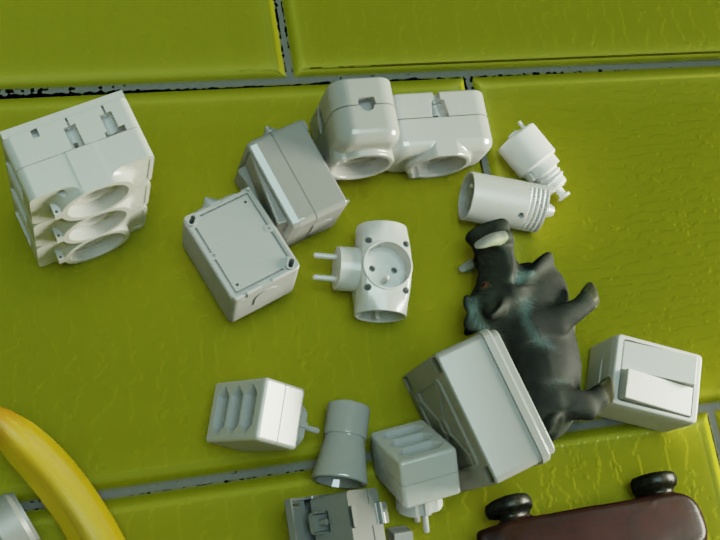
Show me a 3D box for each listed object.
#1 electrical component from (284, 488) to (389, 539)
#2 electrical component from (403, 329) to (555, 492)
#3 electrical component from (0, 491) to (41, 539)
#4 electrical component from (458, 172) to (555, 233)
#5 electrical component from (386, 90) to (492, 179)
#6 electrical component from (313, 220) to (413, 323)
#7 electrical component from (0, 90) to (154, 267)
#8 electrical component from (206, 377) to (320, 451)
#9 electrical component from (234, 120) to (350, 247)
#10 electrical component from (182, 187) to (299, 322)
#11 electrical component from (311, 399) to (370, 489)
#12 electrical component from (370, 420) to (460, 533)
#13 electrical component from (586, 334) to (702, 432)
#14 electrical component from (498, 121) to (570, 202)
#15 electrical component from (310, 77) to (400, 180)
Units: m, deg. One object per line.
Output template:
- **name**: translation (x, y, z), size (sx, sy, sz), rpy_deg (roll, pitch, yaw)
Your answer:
- **electrical component**: translation (-0.010, 0.227, 0.802), size (0.079, 0.063, 0.121), rpy_deg (10, 66, -54)
- **electrical component**: translation (0.090, 0.113, 0.845), size (0.056, 0.108, 0.108), rpy_deg (-23, 81, -17)
- **electrical component**: translation (-0.262, 0.190, 0.764), size (0.055, 0.045, 0.045), rpy_deg (-30, 83, -21)
- **electrical component**: translation (0.131, -0.058, 0.941), size (0.081, 0.043, 0.043), rpy_deg (9, 72, -12)
- **electrical component**: translation (0.063, -0.117, 0.935), size (0.095, 0.053, 0.059), rpy_deg (-6, 75, -16)
- **electrical component**: translation (0.000, 0.000, 0.889), size (0.079, 0.044, 0.077), rpy_deg (5, 73, -13)
- **electrical component**: translation (-0.207, -0.060, 0.796), size (0.089, 0.150, 0.061), rpy_deg (-24, 80, -20)
- **electrical component**: translation (-0.066, 0.117, 0.830), size (0.077, 0.066, 0.047), rpy_deg (23, 67, -38)
- **electrical component**: translation (-0.063, -0.074, 0.885), size (0.061, 0.061, 0.096), rpy_deg (-26, 82, -20)
- **electrical component**: translation (-0.100, -0.016, 0.862), size (0.062, 0.061, 0.096), rpy_deg (-28, 74, -20)
- **electrical component**: translation (-0.012, 0.135, 0.848), size (0.044, 0.044, 0.065), rpy_deg (12, 66, -11)
- **electrical component**: translation (0.045, 0.168, 0.844), size (0.047, 0.066, 0.076), rpy_deg (-12, 106, -17)
- **electrical component**: translation (0.248, 0.098, 0.915), size (0.096, 0.061, 0.061), rpy_deg (15, 71, -10)
- **electrical component**: translation (0.158, -0.095, 0.960), size (0.040, 0.040, 0.078), rpy_deg (-37, 86, -21)
- **electrical component**: translation (-0.005, -0.112, 0.894), size (0.054, 0.095, 0.059), rpy_deg (-6, 76, -16)
